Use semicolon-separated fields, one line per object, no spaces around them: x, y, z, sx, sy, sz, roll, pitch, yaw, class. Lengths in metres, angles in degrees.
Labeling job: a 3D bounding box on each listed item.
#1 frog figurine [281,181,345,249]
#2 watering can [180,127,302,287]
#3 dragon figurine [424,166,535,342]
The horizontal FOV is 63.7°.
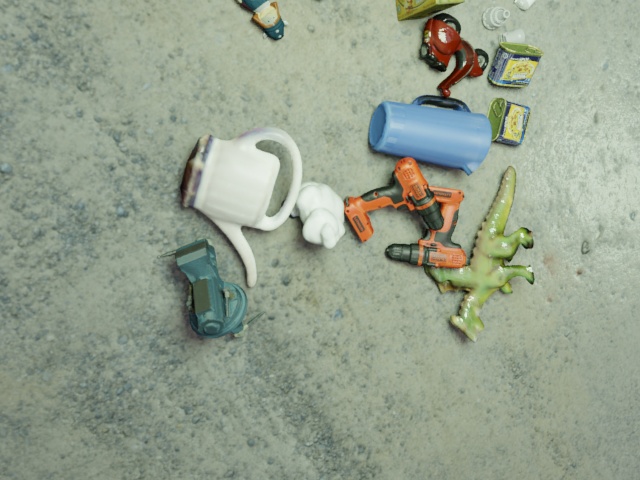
0.003;-0.053;1.059;0.123;0.160;0.136;-34;109;-10;frog figurine
-0.169;-0.070;1.025;0.224;0.106;0.342;17;111;-11;watering can
0.371;0.037;1.238;0.243;0.122;0.409;-7;93;-8;dragon figurine
